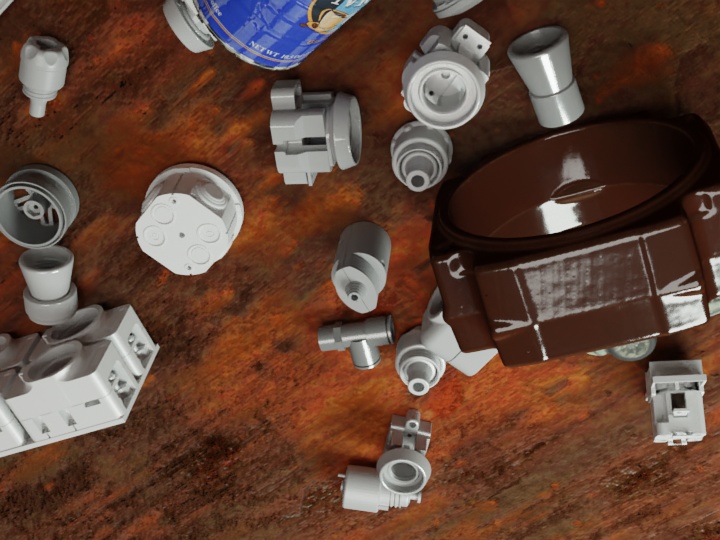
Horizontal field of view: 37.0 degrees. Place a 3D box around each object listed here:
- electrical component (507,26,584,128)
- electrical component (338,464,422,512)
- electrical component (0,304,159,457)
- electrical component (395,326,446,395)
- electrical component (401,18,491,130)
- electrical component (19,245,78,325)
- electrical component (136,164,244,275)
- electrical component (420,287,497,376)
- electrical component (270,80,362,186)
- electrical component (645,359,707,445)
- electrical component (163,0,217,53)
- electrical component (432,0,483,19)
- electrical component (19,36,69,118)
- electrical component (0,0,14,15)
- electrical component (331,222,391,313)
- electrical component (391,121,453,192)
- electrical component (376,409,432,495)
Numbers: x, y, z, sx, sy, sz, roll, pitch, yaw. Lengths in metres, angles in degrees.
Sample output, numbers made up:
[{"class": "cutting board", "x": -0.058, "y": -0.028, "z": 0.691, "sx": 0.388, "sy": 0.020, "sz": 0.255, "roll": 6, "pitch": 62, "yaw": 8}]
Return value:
[{"class": "electrical component", "x": 0.137, "y": -0.136, "z": 0.773, "sx": 0.044, "sy": 0.044, "sz": 0.065, "roll": -16, "pitch": 123, "yaw": 16}, {"class": "electrical component", "x": 0.018, "y": 0.204, "z": 0.996, "sx": 0.078, "sy": 0.040, "sz": 0.040, "roll": 7, "pitch": 122, "yaw": 3}, {"class": "electrical component", "x": -0.282, "y": 0.098, "z": 0.930, "sx": 0.186, "sy": 0.105, "sz": 0.060, "roll": -17, "pitch": 118, "yaw": 17}, {"class": "electrical component", "x": 0.051, "y": 0.079, "z": 0.902, "sx": 0.043, "sy": 0.062, "sz": 0.043, "roll": 3, "pitch": 122, "yaw": 5}, {"class": "electrical component", "x": 0.061, "y": -0.136, "z": 0.772, "sx": 0.058, "sy": 0.057, "sz": 0.078, "roll": 32, "pitch": 120, "yaw": -13}, {"class": "electrical component", "x": -0.263, "y": 0.013, "z": 0.912, "sx": 0.045, "sy": 0.045, "sz": 0.055, "roll": 6, "pitch": 122, "yaw": 3}, {"class": "electrical component", "x": -0.136, "y": -0.040, "z": 0.859, "sx": 0.080, "sy": 0.051, "sz": 0.080, "roll": 3, "pitch": 122, "yaw": 5}, {"class": "electrical component", "x": 0.094, "y": 0.031, "z": 0.872, "sx": 0.059, "sy": 0.053, "sz": 0.095, "roll": 34, "pitch": 119, "yaw": -13}, {"class": "electrical component", "x": -0.031, "y": -0.103, "z": 0.804, "sx": 0.057, "sy": 0.058, "sz": 0.078, "roll": -1, "pitch": 122, "yaw": 11}, {"class": "electrical component", "x": 0.260, "y": 0.110, "z": 0.886, "sx": 0.042, "sy": 0.063, "sz": 0.081, "roll": -3, "pitch": 163, "yaw": 10}, {"class": "electrical component", "x": -0.106, "y": -0.188, "z": 0.769, "sx": 0.055, "sy": 0.048, "sz": 0.066, "roll": -30, "pitch": 114, "yaw": 14}, {"class": "electrical component", "x": 0.072, "y": -0.209, "z": 0.713, "sx": 0.080, "sy": 0.080, "sz": 0.051, "roll": -33, "pitch": 107, "yaw": 24}, {"class": "electrical component", "x": -0.242, "y": -0.145, "z": 0.818, "sx": 0.035, "sy": 0.035, "sz": 0.061, "roll": 18, "pitch": 124, "yaw": -4}, {"class": "electrical component", "x": -0.316, "y": -0.191, "z": 0.782, "sx": 0.121, "sy": 0.063, "sz": 0.079, "roll": -36, "pitch": 111, "yaw": 25}, {"class": "electrical component", "x": 0.000, "y": 0.000, "z": 0.849, "sx": 0.043, "sy": 0.081, "sz": 0.043, "roll": 3, "pitch": 122, "yaw": 5}, {"class": "electrical component", "x": 0.045, "y": -0.080, "z": 0.805, "sx": 0.048, "sy": 0.062, "sz": 0.048, "roll": 3, "pitch": 121, "yaw": 5}, {"class": "electrical component", "x": 0.040, "y": 0.167, "z": 0.961, "sx": 0.048, "sy": 0.055, "sz": 0.066, "roll": 12, "pitch": 122, "yaw": 0}]
